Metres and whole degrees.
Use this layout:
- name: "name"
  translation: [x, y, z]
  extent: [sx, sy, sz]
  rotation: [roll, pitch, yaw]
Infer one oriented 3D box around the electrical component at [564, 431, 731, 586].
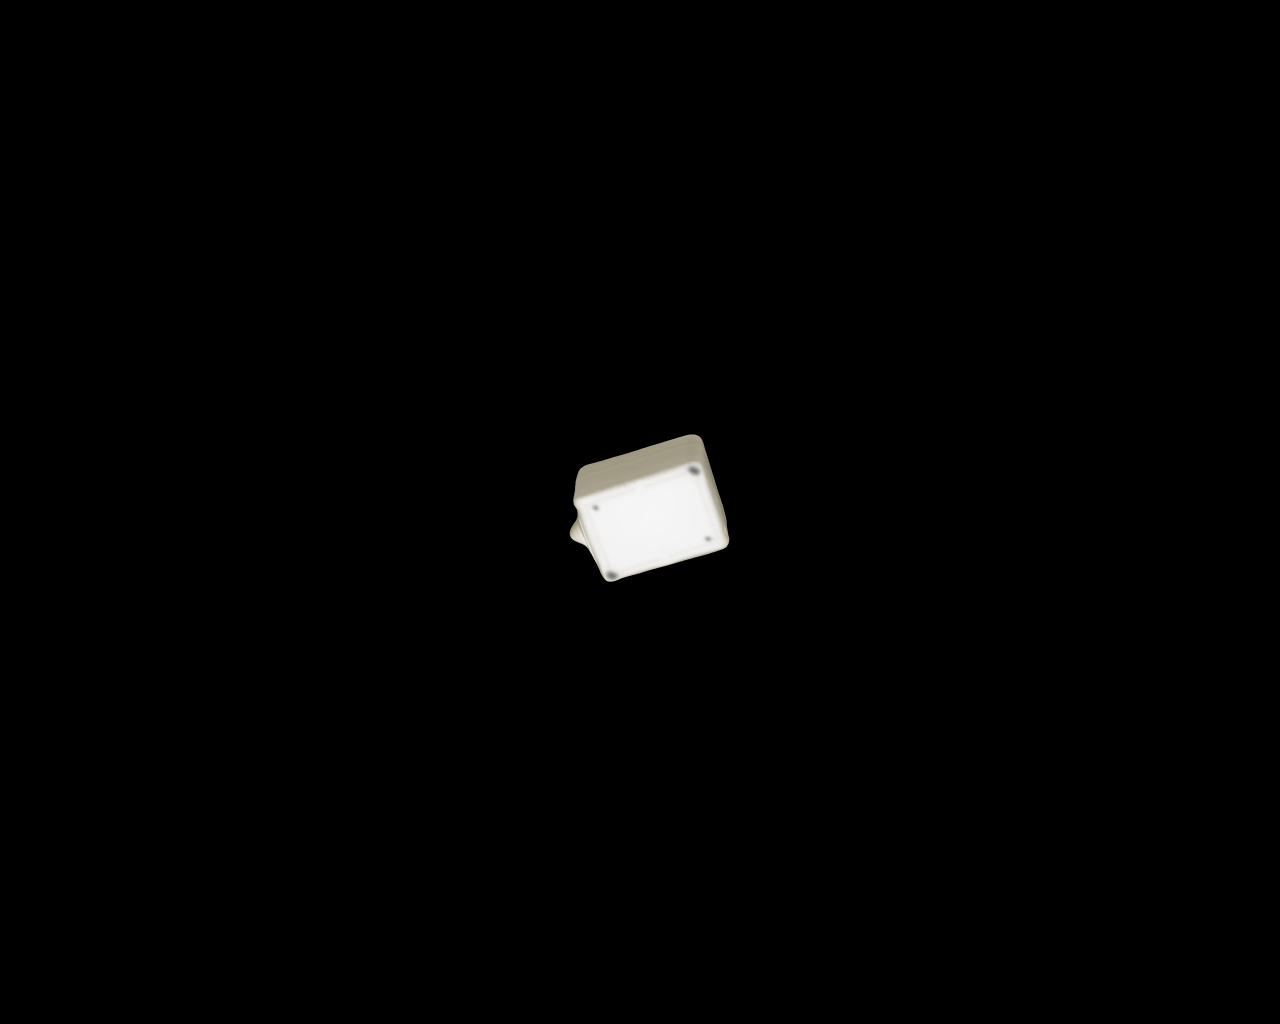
- name: "electrical component"
  translation: [0.001, -0.003, 0.650]
  extent: [0.096, 0.061, 0.061]
  rotation: [-17, 22, 7]
